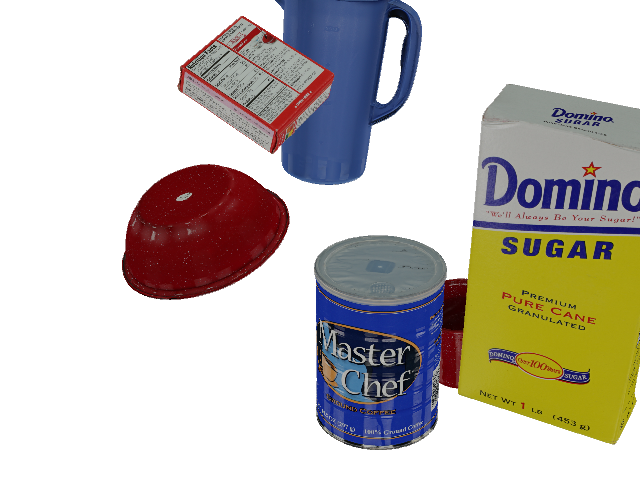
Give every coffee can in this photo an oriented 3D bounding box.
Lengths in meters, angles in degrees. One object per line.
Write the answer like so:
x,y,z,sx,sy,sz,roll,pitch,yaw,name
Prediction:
0.047,0.081,0.856,0.103,0.140,0.103,0,27,0,coffee can

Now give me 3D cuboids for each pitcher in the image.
0.023,-0.195,1.311,0.144,0.243,0.149,-9,29,-27,pitcher

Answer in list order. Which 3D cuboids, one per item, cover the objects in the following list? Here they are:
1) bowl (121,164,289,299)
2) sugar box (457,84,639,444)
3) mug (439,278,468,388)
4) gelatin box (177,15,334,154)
-0.112,-0.020,0.956,0.162,0.055,0.162,-14,36,10,bowl
0.124,0.015,0.547,0.093,0.176,0.048,15,38,23,sugar box
0.152,0.092,1.112,0.093,0.081,0.117,11,37,24,mug
-0.047,-0.114,0.774,0.089,0.073,0.030,34,-33,12,gelatin box
